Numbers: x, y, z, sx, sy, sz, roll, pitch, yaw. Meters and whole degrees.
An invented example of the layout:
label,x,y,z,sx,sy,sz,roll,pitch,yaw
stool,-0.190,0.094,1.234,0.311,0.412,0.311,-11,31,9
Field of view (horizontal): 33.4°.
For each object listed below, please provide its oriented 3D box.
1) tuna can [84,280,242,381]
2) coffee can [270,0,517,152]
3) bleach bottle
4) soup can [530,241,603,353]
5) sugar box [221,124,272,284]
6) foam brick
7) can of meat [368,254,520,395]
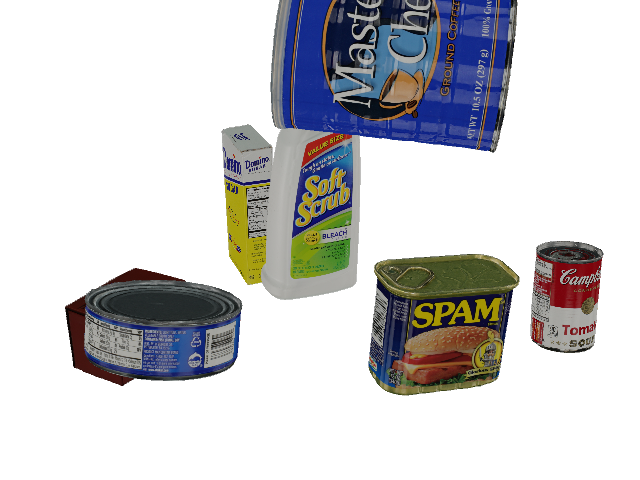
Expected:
label,x,y,z,sx,sy,sz,roll,pitch,yaw
tuna can,-0.087,0.048,0.588,0.086,0.034,0.086,4,12,-1
coffee can,0.046,-0.114,0.672,0.140,0.103,0.103,7,1,5
bleach bottle,-0.010,-0.068,1.072,0.102,0.251,0.068,-9,28,-18
soup can,0.257,0.059,1.118,0.068,0.102,0.068,1,17,0
sugar box,-0.088,-0.044,1.311,0.048,0.176,0.093,-12,26,-17
foam brick,-0.141,0.062,0.789,0.053,0.051,0.078,14,29,32
can of meat,0.087,0.061,0.775,0.102,0.084,0.057,-3,24,-19
